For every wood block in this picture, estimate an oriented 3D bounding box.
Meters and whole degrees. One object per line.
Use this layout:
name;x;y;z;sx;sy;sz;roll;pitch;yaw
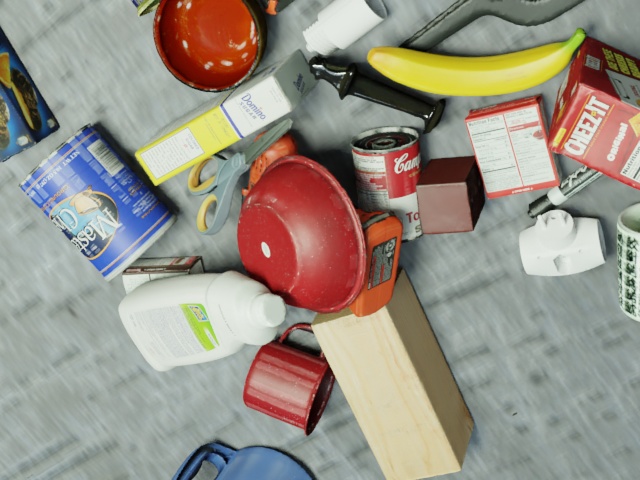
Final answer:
wood block;0.081;0.147;1.148;0.090;0.090;0.206;-17;109;24

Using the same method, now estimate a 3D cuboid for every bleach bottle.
bleach bottle;-0.110;0.082;1.079;0.251;0.068;0.102;-9;118;54

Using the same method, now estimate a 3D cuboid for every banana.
banana;0.146;-0.163;0.994;0.198;0.037;0.069;-5;135;10

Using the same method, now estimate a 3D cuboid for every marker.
marker;0.251;-0.058;1.035;0.121;0.020;0.020;-39;99;29

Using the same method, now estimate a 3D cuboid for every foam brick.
foam brick;0.129;-0.045;1.046;0.051;0.078;0.053;-2;114;20

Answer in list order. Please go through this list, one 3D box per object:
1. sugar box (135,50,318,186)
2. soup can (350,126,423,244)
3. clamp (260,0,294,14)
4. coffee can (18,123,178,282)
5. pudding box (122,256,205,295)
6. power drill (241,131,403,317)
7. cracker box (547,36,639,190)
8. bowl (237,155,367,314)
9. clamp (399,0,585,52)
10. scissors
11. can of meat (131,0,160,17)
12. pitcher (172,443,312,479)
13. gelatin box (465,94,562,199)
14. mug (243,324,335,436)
sugar box;-0.093;-0.122;1.070;0.176;0.093;0.048;-23;107;26
soup can;0.070;-0.055;1.066;0.069;0.068;0.102;0;115;18
clamp;-0.026;-0.277;0.971;0.120;0.039;0.171;19;147;17
coffee can;-0.238;-0.040;1.150;0.103;0.102;0.140;-37;100;29
pudding box;-0.171;0.077;1.223;0.090;0.039;0.113;-3;116;18
power drill;-0.007;0.001;1.083;0.188;0.057;0.184;32;132;33
cracker box;0.309;-0.084;0.921;0.214;0.164;0.072;25;118;4
bowl;-0.030;0.002;1.022;0.162;0.055;0.162;24;124;42
clamp;0.155;-0.231;0.971;0.210;0.036;0.164;8;126;11
scissors;-0.083;-0.058;1.073;0.202;0.016;0.096;-9;78;56
can of meat;-0.162;-0.283;1.036;0.102;0.057;0.084;-35;98;27
pitcher;-0.112;0.352;1.221;0.149;0.242;0.145;6;118;22
gelatin box;0.188;-0.090;1.034;0.073;0.030;0.089;-11;111;24
mug;-0.030;0.150;1.193;0.081;0.093;0.117;19;88;13
